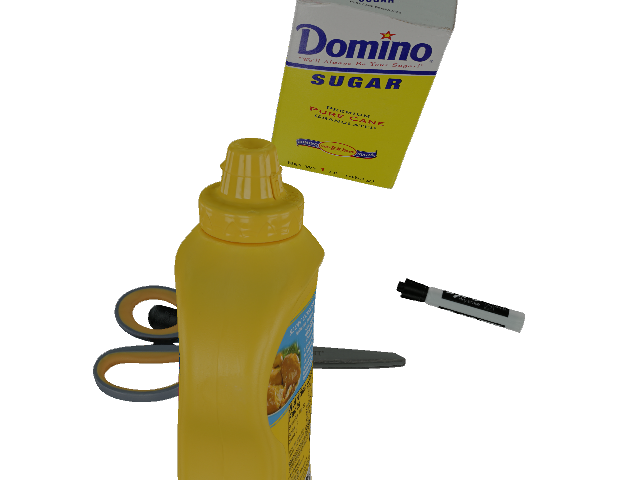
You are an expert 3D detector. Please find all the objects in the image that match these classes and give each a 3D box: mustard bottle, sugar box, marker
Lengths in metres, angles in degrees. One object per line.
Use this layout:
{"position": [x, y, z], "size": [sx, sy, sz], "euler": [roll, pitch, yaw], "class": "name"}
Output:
{"position": [-0.029, 0.051, 0.441], "size": [0.058, 0.192, 0.096], "euler": [8, 24, 11], "class": "mustard bottle"}
{"position": [0.022, -0.102, 0.681], "size": [0.093, 0.048, 0.176], "euler": [11, -27, -2], "class": "sugar box"}
{"position": [0.130, 0.060, 0.996], "size": [0.121, 0.020, 0.020], "euler": [17, 1, 3], "class": "marker"}

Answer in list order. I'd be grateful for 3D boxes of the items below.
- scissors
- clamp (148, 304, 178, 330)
{"position": [-0.052, 0.062, 0.715], "size": [0.201, 0.096, 0.016], "euler": [-9, -38, -11], "class": "scissors"}
{"position": [-0.064, 0.084, 0.979], "size": [0.120, 0.039, 0.172], "euler": [-27, 41, -35], "class": "clamp"}
